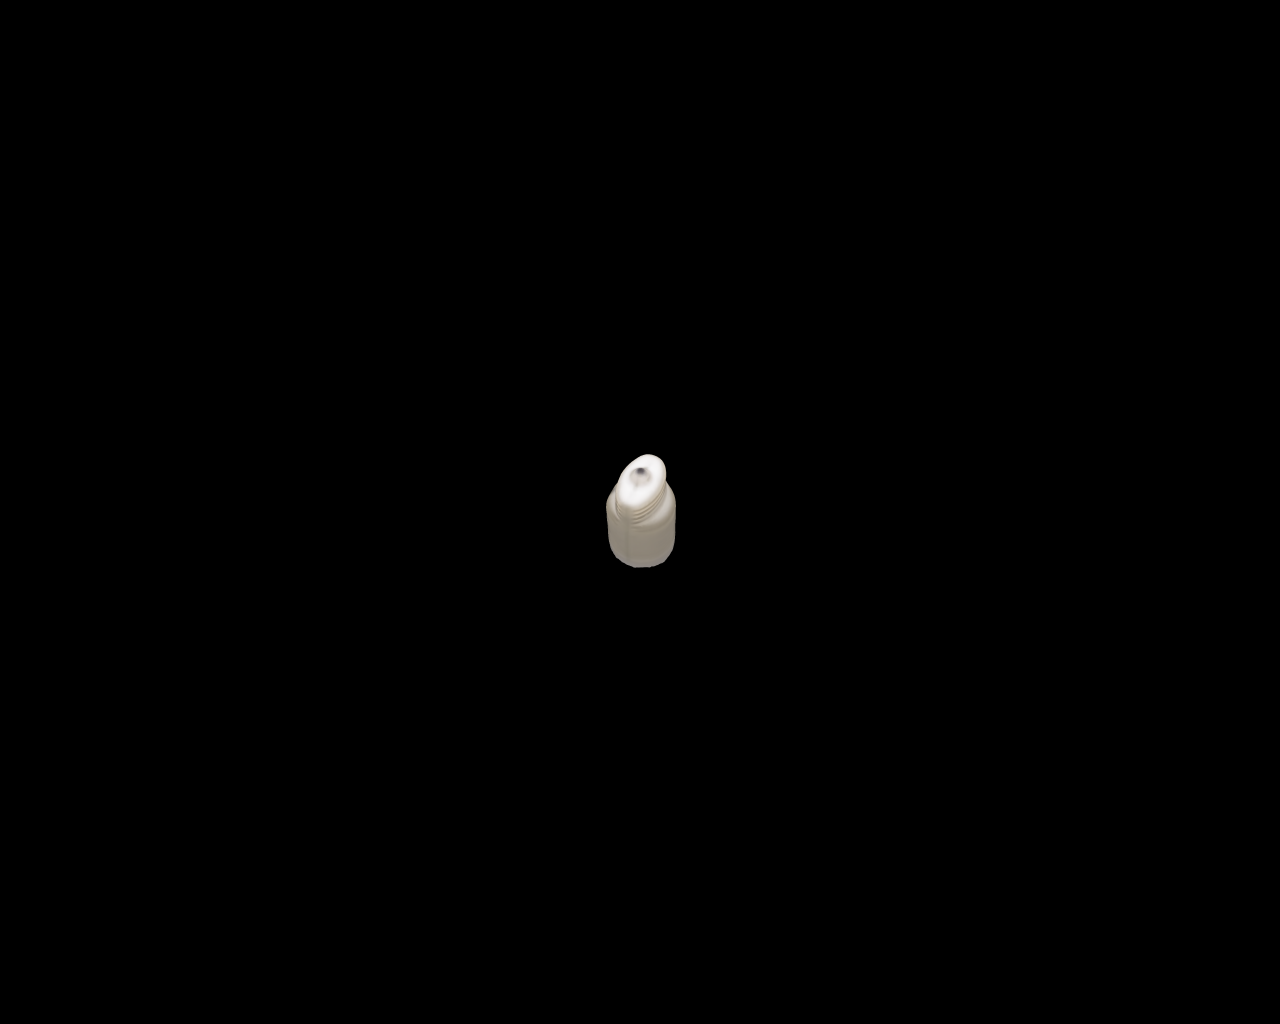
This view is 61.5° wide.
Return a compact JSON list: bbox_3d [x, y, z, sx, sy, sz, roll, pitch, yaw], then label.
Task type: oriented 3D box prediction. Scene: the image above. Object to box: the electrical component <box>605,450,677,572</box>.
[{"bbox_3d":[0.001,-0.003,0.650,0.043,0.043,0.080,0,-33,0],"label":"electrical component"}]
